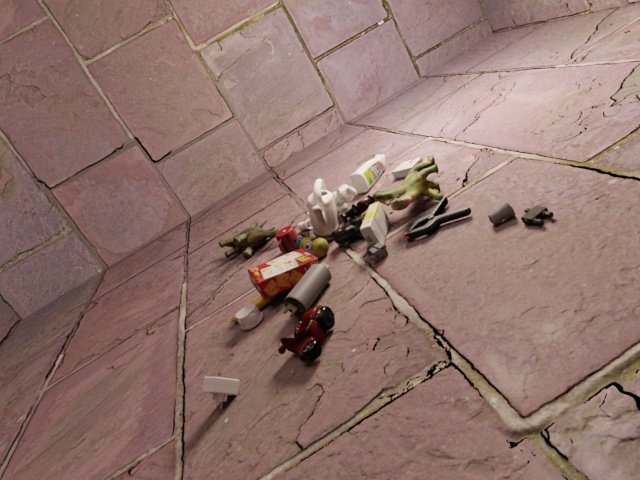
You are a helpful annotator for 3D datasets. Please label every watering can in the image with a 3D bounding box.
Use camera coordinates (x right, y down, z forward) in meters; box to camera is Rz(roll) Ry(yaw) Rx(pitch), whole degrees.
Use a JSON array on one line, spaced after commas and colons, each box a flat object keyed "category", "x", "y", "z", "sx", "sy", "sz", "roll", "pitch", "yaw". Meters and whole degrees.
[{"category": "watering can", "x": 0.006, "y": -0.097, "z": 1.920, "sx": 0.104, "sy": 0.220, "sz": 0.354, "roll": -9, "pitch": 23, "yaw": 8}]

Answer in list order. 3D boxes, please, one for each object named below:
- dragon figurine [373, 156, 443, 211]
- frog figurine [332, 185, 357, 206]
[{"category": "dragon figurine", "x": 0.303, "y": -0.200, "z": 1.829, "sx": 0.242, "sy": 0.120, "sz": 0.417, "roll": -15, "pitch": 21, "yaw": 9}, {"category": "frog figurine", "x": 0.083, "y": -0.163, "z": 2.122, "sx": 0.159, "sy": 0.124, "sz": 0.136, "roll": -6, "pitch": -15, "yaw": 25}]
